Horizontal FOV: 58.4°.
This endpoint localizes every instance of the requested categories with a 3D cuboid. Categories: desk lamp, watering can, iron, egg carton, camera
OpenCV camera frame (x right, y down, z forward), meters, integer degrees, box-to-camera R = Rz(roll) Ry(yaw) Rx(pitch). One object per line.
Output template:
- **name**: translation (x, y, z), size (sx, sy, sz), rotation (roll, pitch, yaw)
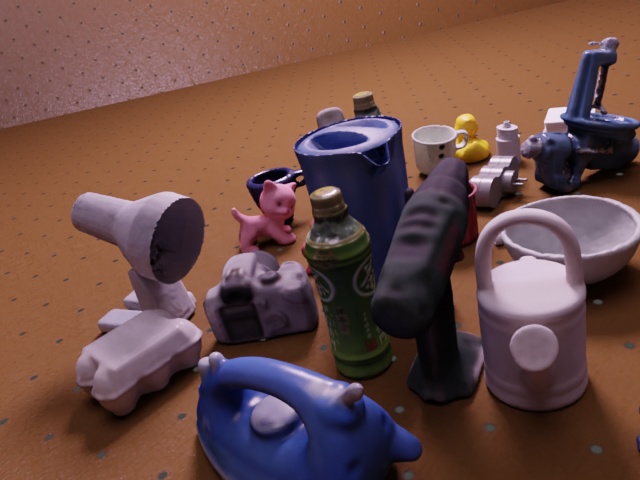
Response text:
- **desk lamp**: translation (-0.250, 0.031, 0.804), size (0.202, 0.214, 0.118), rotation (1, 30, 28)
- **watering can**: translation (0.202, 0.063, 0.543), size (0.101, 0.194, 0.172), rotation (-14, 26, 0)
- **iron**: translation (-0.045, 0.161, 0.531), size (0.257, 0.142, 0.119), rotation (6, 33, 35)
- **egg carton**: translation (-0.227, 0.149, 0.726), size (0.107, 0.069, 0.151), rotation (13, 37, 43)
- **camera**: translation (-0.079, 0.060, 0.792), size (0.143, 0.101, 0.137), rotation (-10, 27, 8)

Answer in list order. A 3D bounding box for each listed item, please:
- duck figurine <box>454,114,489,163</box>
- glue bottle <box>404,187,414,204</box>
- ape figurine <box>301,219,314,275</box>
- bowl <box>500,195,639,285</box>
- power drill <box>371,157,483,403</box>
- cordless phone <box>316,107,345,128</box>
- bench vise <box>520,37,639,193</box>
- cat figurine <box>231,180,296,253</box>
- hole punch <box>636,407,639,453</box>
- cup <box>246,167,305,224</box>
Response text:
- **duck figurine**: translation (0.297, -0.209, 1.151), size (0.077, 0.086, 0.104), rotation (-14, 26, 1)
- **glue bottle**: translation (0.120, 0.016, 0.699), size (0.078, 0.173, 0.037), rotation (-32, 31, -31)
- **ape figurine**: translation (0.008, 0.003, 0.871), size (0.076, 0.092, 0.077), rotation (-25, 29, -21)
- **bowl**: translation (0.317, 0.010, 0.726), size (0.167, 0.075, 0.167), rotation (-11, 27, 6)
- **power drill**: translation (0.121, 0.049, 0.594), size (0.075, 0.209, 0.230), rotation (1, 30, 27)
- **cordless phone**: translation (0.071, -0.162, 1.059), size (0.148, 0.185, 0.094), rotation (-21, 27, -14)
- **bench vise**: translation (0.424, -0.195, 0.912), size (0.208, 0.220, 0.121), rotation (-29, 30, -27)
- **cat figurine**: translation (-0.091, -0.049, 0.993), size (0.128, 0.118, 0.067), rotation (-18, 27, -8)
- **hole punch**: translation (0.322, 0.136, 0.458), size (0.109, 0.091, 0.100), rotation (-24, 28, -19)
- **cup**: translation (-0.070, -0.081, 1.070), size (0.118, 0.095, 0.091), rotation (-15, 26, -2)
